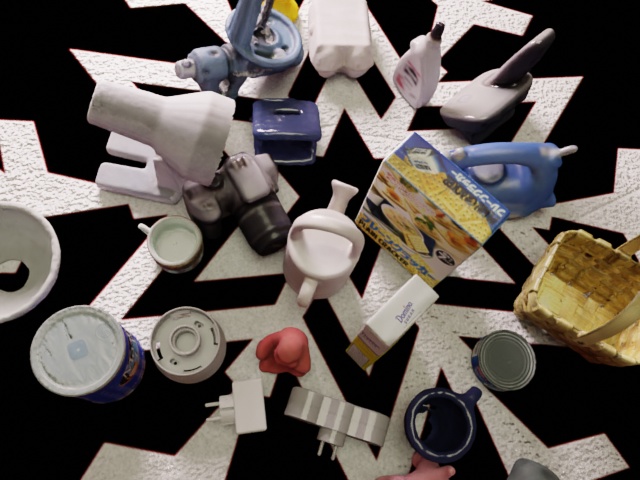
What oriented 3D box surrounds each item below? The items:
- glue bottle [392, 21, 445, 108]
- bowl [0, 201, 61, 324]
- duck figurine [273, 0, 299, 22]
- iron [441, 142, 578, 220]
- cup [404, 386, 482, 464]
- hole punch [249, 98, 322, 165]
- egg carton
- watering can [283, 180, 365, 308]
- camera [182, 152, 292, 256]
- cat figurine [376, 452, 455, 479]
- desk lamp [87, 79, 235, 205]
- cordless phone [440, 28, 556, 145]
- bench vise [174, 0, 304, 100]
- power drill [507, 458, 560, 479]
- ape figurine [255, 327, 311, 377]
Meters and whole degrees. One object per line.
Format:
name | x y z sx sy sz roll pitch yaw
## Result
glue bottle | 0.163 -0.282 0.897 0.037 0.173 0.078 -35 78 -17
bowl | -0.424 0.037 0.765 0.167 0.074 0.167 2 71 -6
duck figurine | -0.084 -0.416 0.958 0.104 0.086 0.077 24 70 2
iron | 0.246 -0.108 0.865 0.258 0.141 0.118 -1 71 -8
cup | 0.157 0.237 0.759 0.118 0.095 0.091 -36 79 -17
hole punch | -0.054 -0.176 0.877 0.109 0.091 0.101 -1 71 -7
egg carton | 0.033 -0.343 0.957 0.107 0.069 0.150 -2 71 -8
watering can | 0.005 0.002 0.768 0.101 0.194 0.173 -1 71 -7
camera | -0.107 -0.044 0.819 0.143 0.101 0.136 -27 76 -15
cat figurine | 0.115 0.320 0.713 0.128 0.117 0.067 -30 77 -16
desk lamp | -0.215 -0.130 0.775 0.203 0.213 0.118 10 70 -3
cordless phone | 0.279 -0.247 0.894 0.094 0.185 0.148 44 72 9
bench vise | -0.107 -0.292 0.841 0.121 0.219 0.208 42 71 8
power drill | 0.190 0.364 0.659 0.075 0.208 0.230 32 70 5
ape figurine | -0.044 0.150 0.765 0.077 0.092 0.076 41 71 8
